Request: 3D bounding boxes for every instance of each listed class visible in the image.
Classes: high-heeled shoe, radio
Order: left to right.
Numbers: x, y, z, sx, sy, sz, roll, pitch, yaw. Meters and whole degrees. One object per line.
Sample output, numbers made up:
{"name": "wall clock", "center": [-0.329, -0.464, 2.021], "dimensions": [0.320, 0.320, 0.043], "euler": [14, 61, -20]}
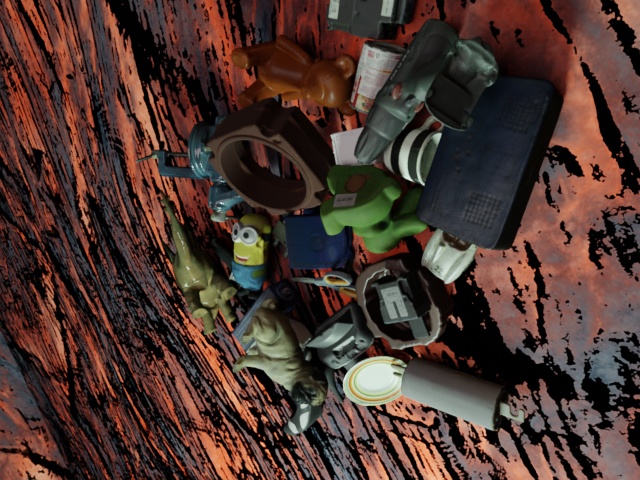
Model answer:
{"name": "high-heeled shoe", "center": [-0.043, 0.332, 1.184], "dimensions": [0.248, 0.086, 0.145], "euler": [-43, 76, 35]}
{"name": "radio", "center": [0.232, -0.110, 0.748], "dimensions": [0.131, 0.073, 0.229], "euler": [23, 99, 32]}

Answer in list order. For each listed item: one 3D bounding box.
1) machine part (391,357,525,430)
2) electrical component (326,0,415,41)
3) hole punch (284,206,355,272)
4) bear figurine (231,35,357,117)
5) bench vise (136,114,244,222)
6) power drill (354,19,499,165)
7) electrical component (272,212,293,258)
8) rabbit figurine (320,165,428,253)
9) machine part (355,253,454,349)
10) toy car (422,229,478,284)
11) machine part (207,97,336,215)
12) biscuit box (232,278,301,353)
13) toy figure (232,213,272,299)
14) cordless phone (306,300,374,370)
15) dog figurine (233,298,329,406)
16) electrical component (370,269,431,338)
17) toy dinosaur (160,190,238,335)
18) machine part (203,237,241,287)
{"name": "machine part", "center": [0.232, 0.264, 0.935], "dimensions": [0.244, 0.079, 0.079], "euler": [12, 114, 34]}
{"name": "electrical component", "center": [0.079, -0.369, 0.825], "dimensions": [0.134, 0.058, 0.114], "euler": [25, 123, 29]}
{"name": "hole punch", "center": [-0.002, -0.003, 1.015], "dimensions": [0.116, 0.092, 0.142], "euler": [5, 106, 34]}
{"name": "bear figurine", "center": [-0.038, -0.268, 0.917], "dimensions": [0.196, 0.132, 0.120], "euler": [33, 144, 31]}
{"name": "bench vise", "center": [-0.247, -0.150, 1.119], "dimensions": [0.241, 0.129, 0.223], "euler": [6, 104, 19]}
{"name": "power drill", "center": [0.141, -0.195, 0.741], "dimensions": [0.086, 0.207, 0.232], "euler": [28, 95, -15]}
{"name": "electrical component", "center": [-0.066, -0.011, 1.105], "dimensions": [0.063, 0.021, 0.094], "euler": [43, 127, 17]}
{"name": "rabbit figurine", "center": [0.100, -0.046, 0.900], "dimensions": [0.159, 0.121, 0.170], "euler": [-12, 142, 20]}
{"name": "machine part", "center": [0.148, 0.107, 0.956], "dimensions": [0.180, 0.056, 0.179], "euler": [16, 116, 35]}
{"name": "toy car", "center": [0.228, -0.020, 0.841], "dimensions": [0.074, 0.056, 0.201], "euler": [39, 128, 21]}
{"name": "machine part", "center": [-0.087, -0.141, 0.969], "dimensions": [0.201, 0.087, 0.201], "euler": [-9, 132, 42]}
{"name": "biscuit box", "center": [-0.121, 0.169, 1.194], "dimensions": [0.063, 0.059, 0.202], "euler": [51, 131, 13]}
{"name": "toy figure", "center": [-0.145, 0.031, 1.139], "dimensions": [0.082, 0.089, 0.180], "euler": [5, 115, 9]}
{"name": "cordless phone", "center": [0.079, 0.222, 1.055], "dimensions": [0.184, 0.089, 0.146], "euler": [47, 129, 0]}
{"name": "dog figurine", "center": [-0.056, 0.225, 1.077], "dimensions": [0.191, 0.121, 0.172], "euler": [20, 112, 11]}
{"name": "electrical component", "center": [0.141, 0.113, 0.894], "dimensions": [0.075, 0.048, 0.119], "euler": [-14, 94, 44]}
{"name": "toy dinosaur", "center": [-0.273, 0.072, 1.177], "dimensions": [0.199, 0.105, 0.470], "euler": [53, 158, 23]}
{"name": "machine part", "center": [-0.209, 0.046, 1.233], "dimensions": [0.139, 0.039, 0.084], "euler": [40, 135, 18]}
